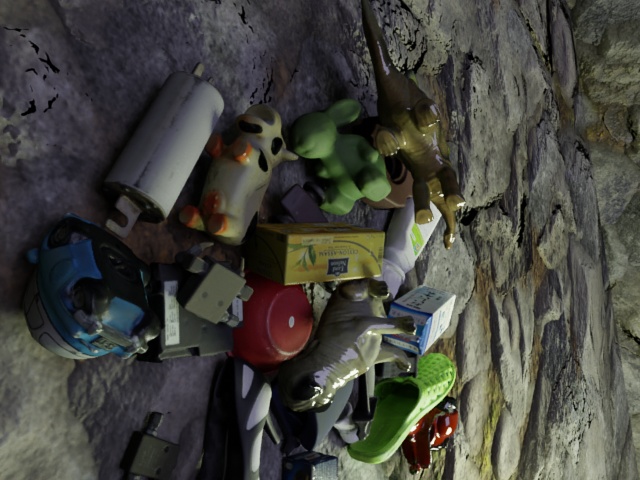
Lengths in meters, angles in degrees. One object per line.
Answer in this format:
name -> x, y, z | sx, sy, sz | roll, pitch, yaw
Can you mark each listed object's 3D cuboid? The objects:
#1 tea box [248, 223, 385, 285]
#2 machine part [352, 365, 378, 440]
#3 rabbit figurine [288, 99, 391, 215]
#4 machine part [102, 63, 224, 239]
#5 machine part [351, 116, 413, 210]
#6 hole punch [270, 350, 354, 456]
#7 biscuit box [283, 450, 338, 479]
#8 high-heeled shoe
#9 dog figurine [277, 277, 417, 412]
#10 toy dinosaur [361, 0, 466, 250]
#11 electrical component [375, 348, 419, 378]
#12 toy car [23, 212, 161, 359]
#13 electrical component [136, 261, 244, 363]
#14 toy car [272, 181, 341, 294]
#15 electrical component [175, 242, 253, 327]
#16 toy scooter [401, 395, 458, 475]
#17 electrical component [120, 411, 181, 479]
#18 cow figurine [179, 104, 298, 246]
tea box -> -0.004, 0.015, 0.745 | 0.169, 0.098, 0.068 | -3, 101, -35
machine part -> 0.073, 0.239, 0.851 | 0.084, 0.039, 0.138 | -23, 115, -67
rabbit figurine -> 0.027, -0.146, 0.836 | 0.170, 0.121, 0.159 | 35, 55, -40
machine part -> -0.176, -0.107, 0.618 | 0.079, 0.079, 0.243 | 43, 54, -39
machine part -> 0.121, -0.142, 0.999 | 0.179, 0.056, 0.179 | 6, 82, -49
hole punch -> -0.001, 0.237, 0.789 | 0.142, 0.092, 0.115 | -47, 125, -46
biscuit box -> -0.016, 0.414, 0.770 | 0.062, 0.059, 0.202 | 12, 76, -51
high-heeled shoe -> -0.128, 0.263, 0.639 | 0.249, 0.086, 0.145 | -50, 119, -46
dog figurine -> 0.011, 0.134, 0.736 | 0.190, 0.173, 0.121 | -16, 119, -21
toy dinosaur -> 0.147, -0.193, 0.884 | 0.199, 0.105, 0.470 | -74, 144, -63
electrical component -> 0.102, 0.208, 0.922 | 0.119, 0.075, 0.047 | 9, 81, -22
toy car -> -0.226, 0.058, 0.515 | 0.103, 0.162, 0.109 | -40, 137, 6
electrical component -> -0.152, 0.082, 0.644 | 0.134, 0.058, 0.114 | 4, 85, -50
toy car -> -0.002, -0.003, 0.837 | 0.089, 0.053, 0.202 | -48, 123, -17
electrical component -> -0.121, 0.048, 0.609 | 0.102, 0.045, 0.078 | 29, 92, -42
toy scooter -> 0.205, 0.372, 1.033 | 0.184, 0.075, 0.135 | 9, 79, -47
electrical component -> -0.189, 0.246, 0.608 | 0.063, 0.021, 0.094 | 39, 57, -41
cow figurine -> -0.095, -0.086, 0.700 | 0.127, 0.086, 0.195 | 39, 65, -63
